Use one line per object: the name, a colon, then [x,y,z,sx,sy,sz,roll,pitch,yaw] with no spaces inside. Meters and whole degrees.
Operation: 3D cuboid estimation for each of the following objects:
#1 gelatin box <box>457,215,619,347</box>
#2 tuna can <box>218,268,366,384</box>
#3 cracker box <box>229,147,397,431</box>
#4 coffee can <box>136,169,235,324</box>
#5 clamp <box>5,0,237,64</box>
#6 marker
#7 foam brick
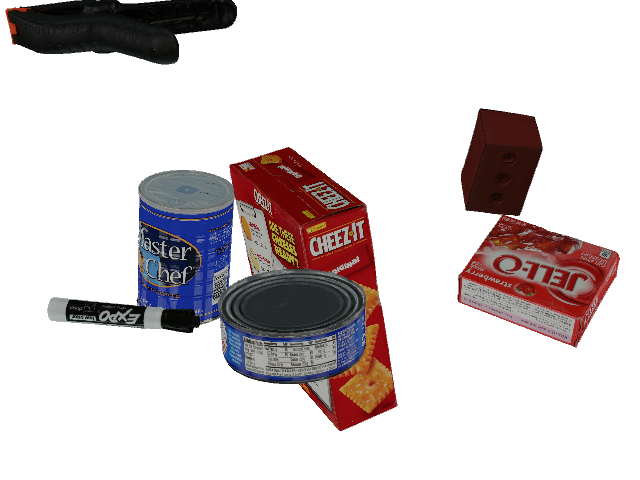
gelatin box: [0.149,0.025,0.730,0.089,0.030,0.073,20,47,24]
tuna can: [-0.016,0.049,0.620,0.086,0.034,0.086,-2,23,1]
cracker box: [-0.006,0.041,0.981,0.072,0.214,0.164,-20,30,-19]
coffee can: [-0.147,0.007,1.161,0.103,0.140,0.103,4,26,-2]
clamp: [-0.149,-0.162,0.796,0.172,0.039,0.120,11,23,24]
marker: [-0.153,0.058,0.832,0.121,0.020,0.020,4,1,11]
foam brick: [0.160,-0.069,0.953,0.053,0.078,0.051,6,41,-4]
